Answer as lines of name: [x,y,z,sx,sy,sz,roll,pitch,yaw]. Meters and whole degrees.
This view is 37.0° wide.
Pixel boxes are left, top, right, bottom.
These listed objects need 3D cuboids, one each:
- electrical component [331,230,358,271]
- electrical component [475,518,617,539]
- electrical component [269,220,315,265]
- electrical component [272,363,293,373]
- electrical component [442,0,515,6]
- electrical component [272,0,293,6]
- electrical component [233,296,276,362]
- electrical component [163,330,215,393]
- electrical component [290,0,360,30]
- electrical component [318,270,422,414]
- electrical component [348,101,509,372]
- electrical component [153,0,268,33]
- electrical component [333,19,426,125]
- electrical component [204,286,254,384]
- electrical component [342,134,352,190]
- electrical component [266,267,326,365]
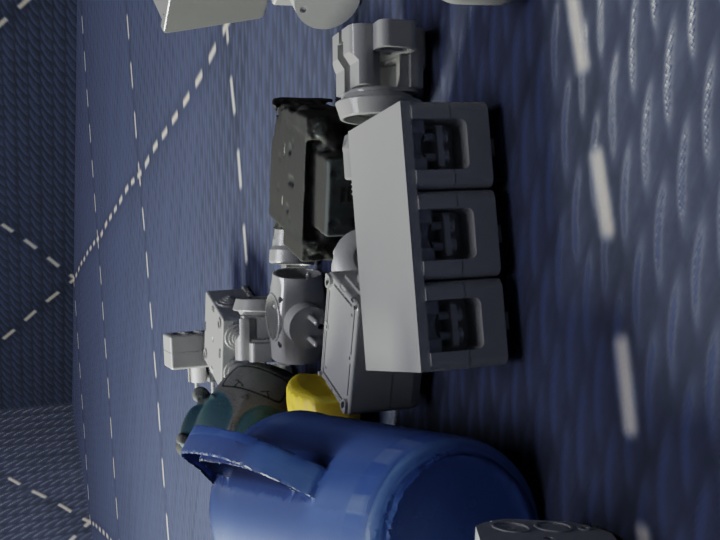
electrical component: [0.000,0.000,0.782,0.062,0.048,0.048,126,137,-70]
electrical component: [0.088,0.152,0.511,0.080,0.080,0.051,-173,86,-70]
electrical component: [-0.059,-0.028,0.946,0.040,0.040,0.046,177,96,-70]
electrical component: [-0.080,0.122,1.035,0.035,0.035,0.061,-161,67,-69]
electrical component: [0.056,-0.187,0.581,0.059,0.054,0.095,108,151,-45]
electrical component: [-0.056,-0.253,0.889,0.075,0.047,0.083,132,131,-63]
electrical component: [-0.091,0.054,1.016,0.078,0.058,0.057,-156,65,-85]
electrical component: [-0.179,0.108,1.231,0.047,0.083,0.075,-177,84,-70]
electrical component: [-0.016,-0.236,0.774,0.073,0.052,0.138,-114,29,-45]
electrical component: [0.012,0.041,0.727,0.061,0.061,0.096,-132,43,-60]
electrical component: [0.042,-0.017,0.636,0.089,0.062,0.150,168,98,-70]
electrical component: [-0.115,-0.238,0.839,0.048,0.100,0.099,64,153,21]
electrical component: [0.012,-0.127,0.707,0.078,0.058,0.057,175,95,-70]
electrical component: [-0.137,0.073,1.160,0.100,0.048,0.099,-135,46,-62]
electrical component: [0.011,-0.065,0.741,0.043,0.043,0.062,-173,79,-70]
electrical component: [-0.049,0.044,0.922,0.079,0.044,0.077,-147,56,-65]
